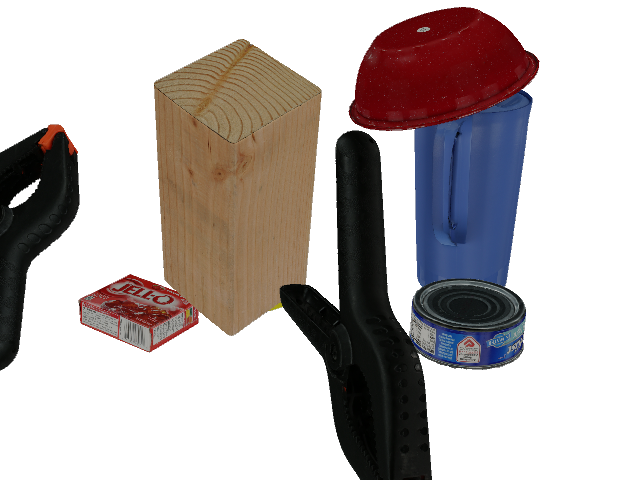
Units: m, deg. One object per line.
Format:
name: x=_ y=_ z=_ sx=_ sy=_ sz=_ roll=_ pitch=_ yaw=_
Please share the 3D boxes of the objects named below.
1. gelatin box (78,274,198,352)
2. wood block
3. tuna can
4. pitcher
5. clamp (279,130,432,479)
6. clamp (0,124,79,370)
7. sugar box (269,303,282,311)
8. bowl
gelatin box: x=-0.171 y=0.066 z=1.005 sx=0.089 sy=0.030 sz=0.073 roll=18 pitch=27 yaw=27
wood block: x=-0.066 y=-0.037 z=0.834 sx=0.090 sy=0.206 sz=0.090 roll=-34 pitch=57 yaw=-32
tuna can: x=0.110 y=0.060 z=0.795 sx=0.086 sy=0.034 sz=0.086 roll=1 pitch=24 yaw=-1
pitcher: x=0.166 y=-0.054 z=1.236 sx=0.149 sy=0.243 sz=0.145 roll=-9 pitch=24 yaw=-20
clamp: x=0.025 y=0.053 z=0.609 sx=0.036 sy=0.210 sz=0.165 roll=-3 pitch=-44 yaw=-19
clamp: x=-0.215 y=-0.003 z=0.674 sx=0.120 sy=0.171 sz=0.039 roll=12 pitch=-33 yaw=12
sugar box: x=-0.064 y=-0.022 z=1.154 sx=0.048 sy=0.176 sz=0.093 roll=-17 pitch=29 yaw=-31
bowl: x=0.093 y=-0.149 z=0.875 sx=0.162 sy=0.055 sz=0.162 roll=-16 pitch=25 yaw=7
